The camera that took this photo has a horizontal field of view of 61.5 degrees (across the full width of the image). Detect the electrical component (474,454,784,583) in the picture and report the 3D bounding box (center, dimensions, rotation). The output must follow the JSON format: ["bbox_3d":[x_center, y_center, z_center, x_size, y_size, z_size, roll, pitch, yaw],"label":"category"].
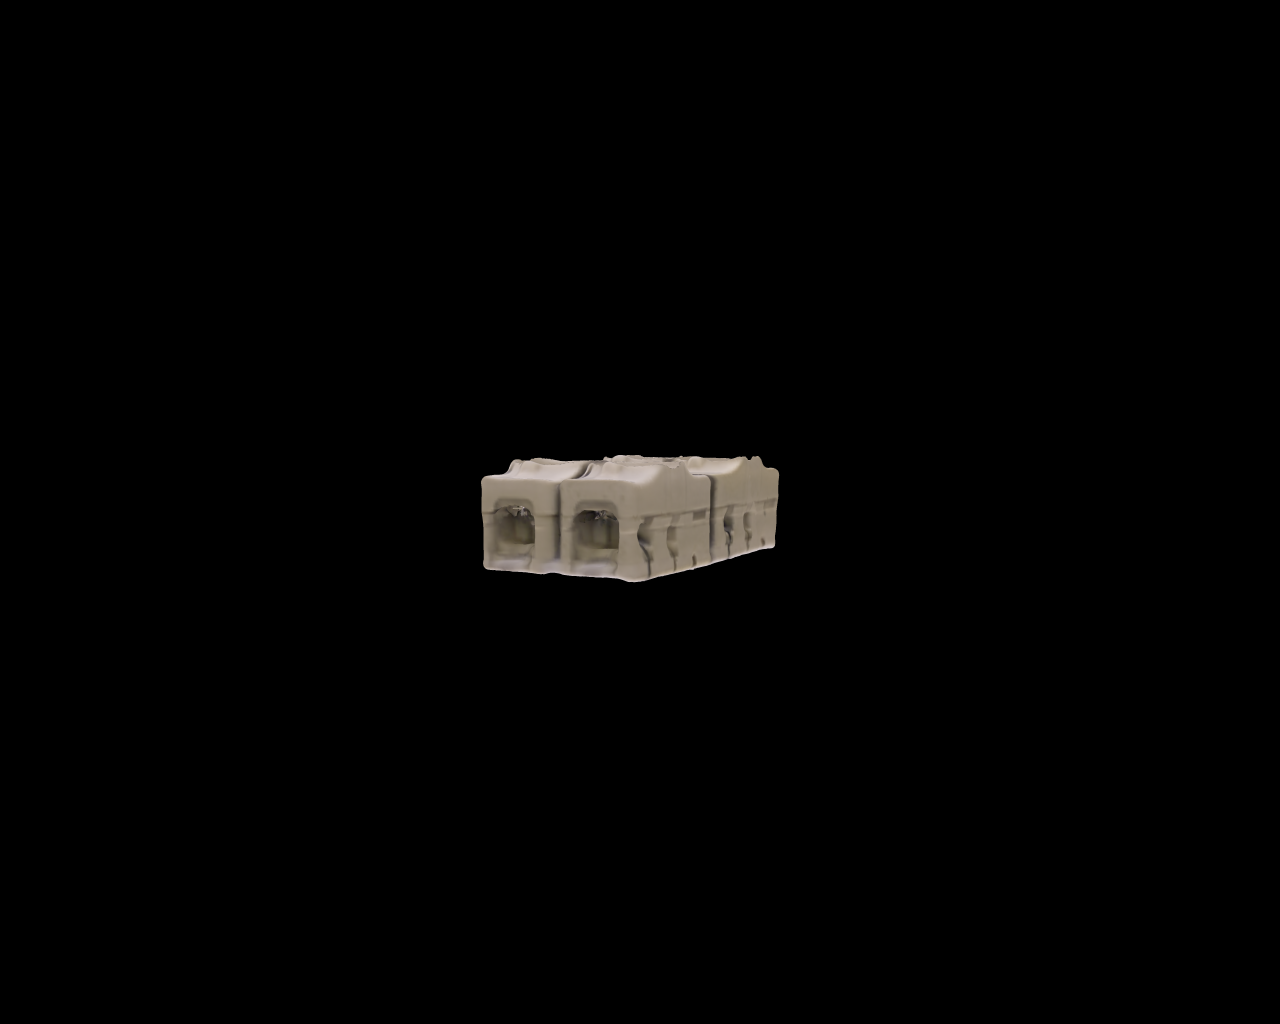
[{"bbox_3d":[0.001,-0.003,0.650,0.105,0.060,0.186,3,6,32],"label":"electrical component"}]
